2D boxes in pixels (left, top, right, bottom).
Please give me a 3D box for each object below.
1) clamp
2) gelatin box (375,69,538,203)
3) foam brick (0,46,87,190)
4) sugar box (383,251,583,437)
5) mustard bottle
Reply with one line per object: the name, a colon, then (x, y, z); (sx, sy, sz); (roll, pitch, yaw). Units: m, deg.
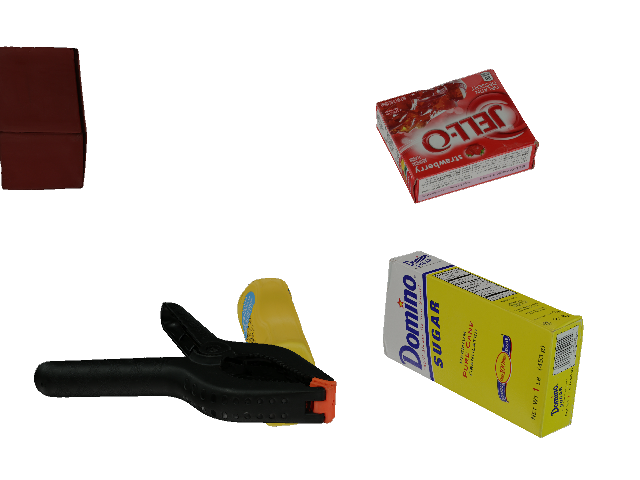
clamp: (-0.080, 0.092, 0.792); (0.210, 0.036, 0.164); (8, 19, 20)
gelatin box: (0.091, -0.071, 0.717); (0.089, 0.073, 0.030); (-17, -35, -8)
foam brick: (-0.176, -0.077, 0.669); (0.051, 0.078, 0.053); (-2, -38, -17)
sugar box: (0.125, 0.079, 0.862); (0.048, 0.093, 0.176); (-15, 25, -41)
mustard bottle: (-0.049, 0.092, 1.062); (0.058, 0.096, 0.192); (-4, 28, -10)
